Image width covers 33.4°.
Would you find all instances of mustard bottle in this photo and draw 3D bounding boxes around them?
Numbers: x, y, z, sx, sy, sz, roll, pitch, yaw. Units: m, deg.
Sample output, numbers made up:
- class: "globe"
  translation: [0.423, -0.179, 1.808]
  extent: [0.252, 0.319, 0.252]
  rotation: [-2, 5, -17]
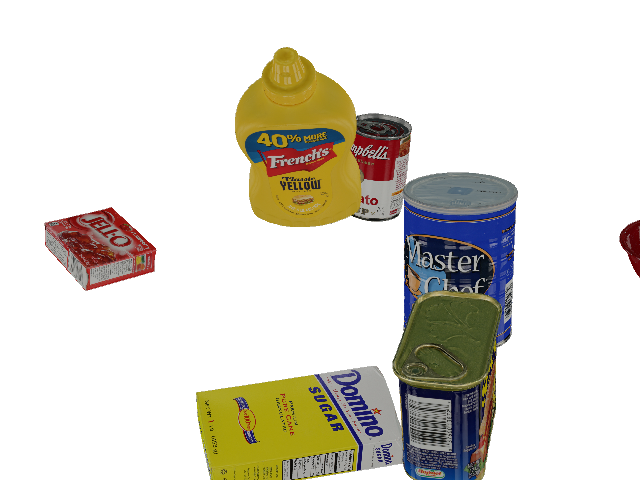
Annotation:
- class: "mustard bottle"
  translation: [-0.018, -0.084, 0.857]
  extent: [0.096, 0.058, 0.191]
  rotation: [-1, -32, 4]

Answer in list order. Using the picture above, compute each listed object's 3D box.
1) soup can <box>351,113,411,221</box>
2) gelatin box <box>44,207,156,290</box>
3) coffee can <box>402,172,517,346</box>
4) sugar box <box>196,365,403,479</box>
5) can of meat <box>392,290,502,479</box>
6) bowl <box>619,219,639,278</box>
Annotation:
- class: "soup can"
  translation: [0.061, -0.081, 1.178]
  extent: [0.068, 0.102, 0.068]
  rotation: [4, 28, -2]
- class: "gelatin box"
  translation: [-0.209, 0.006, 1.009]
  extent: [0.073, 0.030, 0.089]
  rotation: [-16, 39, -35]
- class: "coffee can"
  translation: [0.127, 0.019, 0.981]
  extent: [0.103, 0.140, 0.103]
  rotation: [-2, 21, 0]
- class: "sugar box"
  translation: [-0.019, 0.170, 0.971]
  extent: [0.176, 0.048, 0.093]
  rotation: [-10, 43, -9]
- class: "can of meat"
  translation: [0.082, 0.094, 0.677]
  extent: [0.057, 0.084, 0.102]
  rotation: [4, 30, 15]
- class: "bowl"
  translation: [0.403, 0.026, 1.150]
  extent: [0.162, 0.055, 0.162]
  rotation: [-2, 24, 1]
